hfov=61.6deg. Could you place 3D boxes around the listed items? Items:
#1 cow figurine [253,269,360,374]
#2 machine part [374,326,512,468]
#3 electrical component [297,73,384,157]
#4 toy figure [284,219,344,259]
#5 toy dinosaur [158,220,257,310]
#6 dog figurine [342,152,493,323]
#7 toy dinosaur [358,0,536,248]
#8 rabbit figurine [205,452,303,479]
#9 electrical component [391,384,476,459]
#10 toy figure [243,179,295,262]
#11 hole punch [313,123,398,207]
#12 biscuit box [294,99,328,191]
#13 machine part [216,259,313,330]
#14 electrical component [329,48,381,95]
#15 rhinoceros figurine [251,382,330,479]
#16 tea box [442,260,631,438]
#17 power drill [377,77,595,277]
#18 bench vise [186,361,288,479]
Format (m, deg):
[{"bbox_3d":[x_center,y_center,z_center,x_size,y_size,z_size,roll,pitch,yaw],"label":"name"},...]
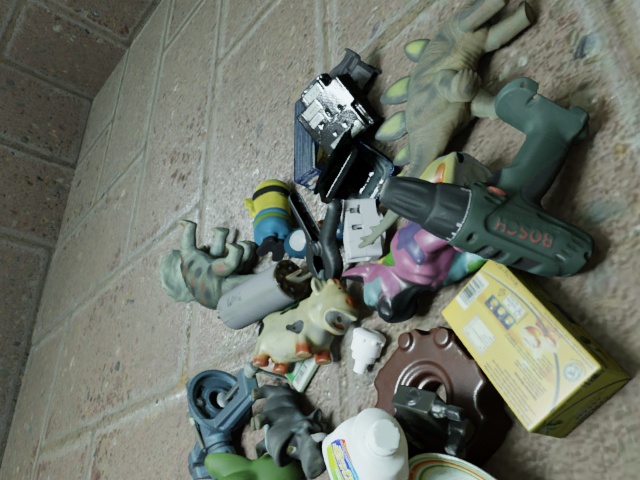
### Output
[{"bbox_3d":[-0.018,0.129,0.838,0.195,0.085,0.127,-26,52,38],"label":"cow figurine"},{"bbox_3d":[0.138,0.192,0.641,0.179,0.056,0.179,-27,53,43],"label":"machine part"},{"bbox_3d":[0.028,-0.225,0.950,0.115,0.058,0.134,-37,89,31],"label":"electrical component"},{"bbox_3d":[-0.001,-0.001,0.927,0.154,0.058,0.064,-17,101,47],"label":"toy figure"},{"bbox_3d":[-0.223,0.076,1.131,0.405,0.131,0.192,27,106,50],"label":"toy dinosaur"},{"bbox_3d":[0.129,0.006,0.713,0.219,0.108,0.191,-29,52,45],"label":"dog figurine"},{"bbox_3d":[0.175,-0.201,0.770,0.199,0.105,0.471,0,62,60],"label":"toy dinosaur"},{"bbox_3d":[-0.110,0.376,0.806,0.170,0.159,0.121,-46,28,4],"label":"rabbit figurine"},{"bbox_3d":[0.116,0.195,0.569,0.102,0.078,0.045,4,53,46],"label":"electrical component"},{"bbox_3d":[-0.090,-0.042,1.045,0.089,0.082,0.180,-30,39,16],"label":"toy figure"},{"bbox_3d":[0.057,-0.108,0.890,0.142,0.092,0.116,-63,20,22],"label":"hole punch"},{"bbox_3d":[-0.009,-0.196,1.038,0.063,0.059,0.203,-30,50,43],"label":"biscuit box"},{"bbox_3d":[-0.106,0.100,0.962,0.243,0.079,0.079,-29,50,37],"label":"machine part"},{"bbox_3d":[0.048,-0.285,0.999,0.119,0.074,0.048,-53,37,14],"label":"electrical component"},{"bbox_3d":[-0.044,0.280,0.793,0.190,0.112,0.073,-146,58,-67],"label":"rhinoceros figurine"},{"bbox_3d":[0.219,0.108,0.569,0.098,0.068,0.170,-52,39,21],"label":"tea box"},{"bbox_3d":[0.200,-0.075,0.588,0.207,0.232,0.086,-62,0,-26],"label":"power drill"},{"bbox_3d":[-0.161,0.302,0.918,0.240,0.129,0.224,-52,37,31],"label":"bench vise"}]
